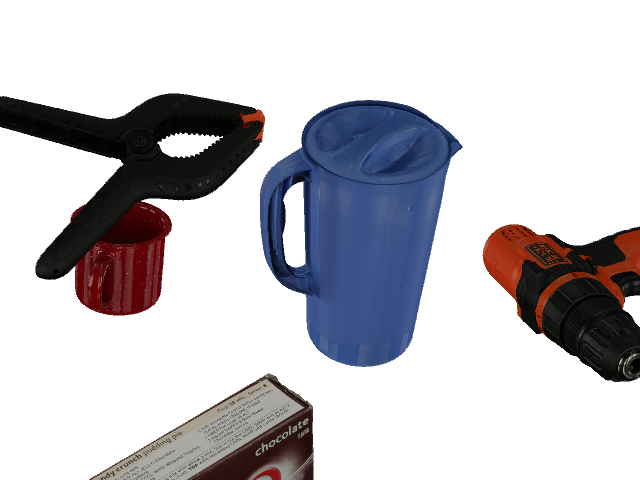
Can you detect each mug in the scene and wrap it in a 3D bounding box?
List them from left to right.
[{"bbox_3d":[-0.191,0.023,0.996,0.093,0.081,0.117,10,29,3],"label":"mug"}]

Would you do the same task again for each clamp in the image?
[{"bbox_3d":[-0.138,-0.055,0.806,0.209,0.164,0.036,-10,-30,-15],"label":"clamp"}]

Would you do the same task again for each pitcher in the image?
[{"bbox_3d":[0.034,0.003,1.000,0.149,0.243,0.144,16,40,15],"label":"pitcher"}]

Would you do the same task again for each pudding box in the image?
[{"bbox_3d":[-0.055,0.129,0.514,0.113,0.090,0.039,-30,46,-33],"label":"pudding box"}]

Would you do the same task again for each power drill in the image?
[{"bbox_3d":[0.230,0.028,0.747,0.187,0.057,0.184,-9,28,-15],"label":"power drill"}]
